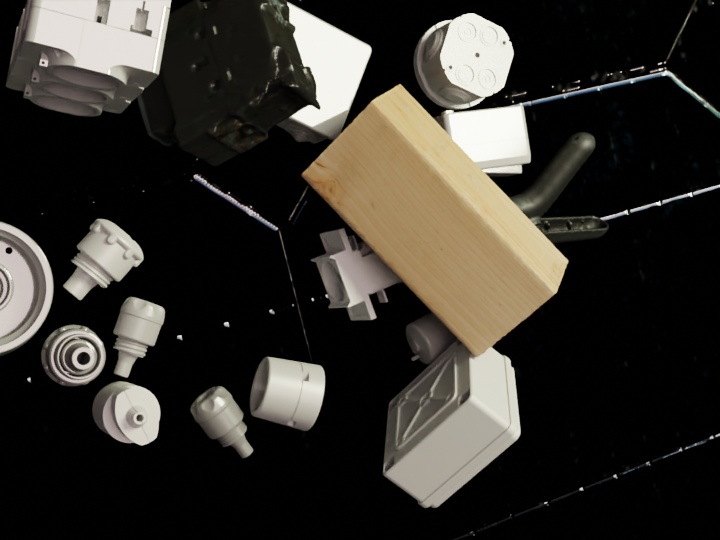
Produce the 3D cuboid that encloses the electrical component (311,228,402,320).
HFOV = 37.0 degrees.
[{"bbox_3d":[0.000,0.000,0.921,0.064,0.042,0.081,-23,98,-26],"label":"electrical component"}]

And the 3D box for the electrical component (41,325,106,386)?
[{"bbox_3d":[-0.215,0.066,0.816,0.048,0.062,0.048,1,88,-23],"label":"electrical component"}]

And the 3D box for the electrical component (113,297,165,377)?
[{"bbox_3d":[-0.178,0.054,0.847,0.035,0.035,0.061,21,82,-21],"label":"electrical component"}]

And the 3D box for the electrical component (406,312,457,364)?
[{"bbox_3d":[0.077,0.052,0.952,0.078,0.040,0.040,-26,98,-22],"label":"electrical component"}]

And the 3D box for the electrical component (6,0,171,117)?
[{"bbox_3d":[-0.202,-0.158,0.782,0.089,0.150,0.061,11,83,-22],"label":"electrical component"}]

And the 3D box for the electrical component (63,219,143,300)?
[{"bbox_3d":[-0.203,-0.005,0.835,0.048,0.048,0.062,43,80,-16],"label":"electrical component"}]

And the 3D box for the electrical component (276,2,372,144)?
[{"bbox_3d":[-0.050,-0.162,0.902,0.100,0.048,0.099,24,79,-20],"label":"electrical component"}]

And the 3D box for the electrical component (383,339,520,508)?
[{"bbox_3d":[0.075,0.122,0.891,0.056,0.108,0.108,38,114,-14],"label":"electrical component"}]

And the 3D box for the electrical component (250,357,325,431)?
[{"bbox_3d":[-0.061,0.100,0.885,0.047,0.055,0.055,15,82,-18],"label":"electrical component"}]

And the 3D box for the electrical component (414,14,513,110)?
[{"bbox_3d":[0.093,-0.187,0.962,0.080,0.051,0.080,1,88,-23],"label":"electrical component"}]

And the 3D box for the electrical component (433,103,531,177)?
[{"bbox_3d":[0.107,-0.111,0.959,0.096,0.062,0.061,-9,91,-23],"label":"electrical component"}]

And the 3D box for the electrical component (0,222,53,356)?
[{"bbox_3d":[-0.279,0.013,0.792,0.108,0.060,0.108,1,87,-23],"label":"electrical component"}]

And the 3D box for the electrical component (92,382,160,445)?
[{"bbox_3d":[-0.176,0.109,0.821,0.043,0.081,0.043,1,88,-23],"label":"electrical component"}]

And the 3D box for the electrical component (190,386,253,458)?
[{"bbox_3d":[-0.109,0.126,0.874,0.035,0.035,0.061,-39,105,-19],"label":"electrical component"}]
